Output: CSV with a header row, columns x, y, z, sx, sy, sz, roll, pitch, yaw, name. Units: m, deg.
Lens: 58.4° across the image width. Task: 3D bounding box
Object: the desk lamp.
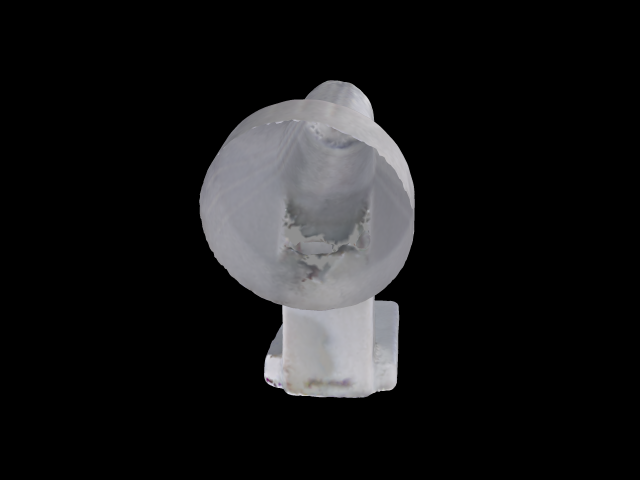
x,y,z,sx,sy,sz,roll,pitch,yaw,name
0.004,0.001,0.400,0.117,0.214,0.203,2,18,8,desk lamp
